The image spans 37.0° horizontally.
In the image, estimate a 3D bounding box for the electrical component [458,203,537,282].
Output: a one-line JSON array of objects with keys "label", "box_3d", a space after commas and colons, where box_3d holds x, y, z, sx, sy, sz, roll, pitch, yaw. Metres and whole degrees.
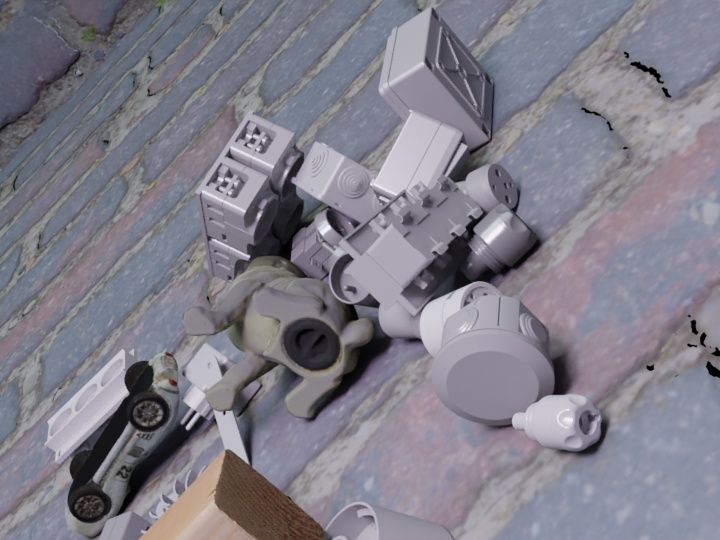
[{"label": "electrical component", "box_3d": [0.105, -0.018, 0.845, 0.062, 0.043, 0.043, -45, 26, 9]}]

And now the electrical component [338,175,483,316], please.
[{"label": "electrical component", "box_3d": [0.046, -0.025, 0.847, 0.063, 0.079, 0.121, -48, -4, 34]}]

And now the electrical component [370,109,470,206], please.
[{"label": "electrical component", "box_3d": [0.055, -0.082, 0.960, 0.096, 0.061, 0.061, -62, -14, -6]}]

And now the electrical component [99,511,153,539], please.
[{"label": "electrical component", "box_3d": [-0.192, 0.252, 0.921, 0.076, 0.047, 0.083, -27, 33, 36]}]

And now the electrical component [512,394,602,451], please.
[{"label": "electrical component", "box_3d": [0.121, 0.096, 0.678, 0.061, 0.035, 0.035, -10, 45, 54]}]

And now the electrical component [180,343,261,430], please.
[{"label": "electrical component", "box_3d": [-0.145, 0.119, 1.029, 0.076, 0.047, 0.066, -53, 27, -9]}]

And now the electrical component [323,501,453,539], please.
[{"label": "electrical component", "box_3d": [0.008, 0.201, 0.699, 0.099, 0.064, 0.099, -48, 25, 32]}]

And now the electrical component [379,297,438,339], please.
[{"label": "electrical component", "box_3d": [0.051, 0.038, 0.854, 0.065, 0.044, 0.044, 11, 63, 55]}]

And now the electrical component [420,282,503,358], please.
[{"label": "electrical component", "box_3d": [0.078, 0.041, 0.796, 0.047, 0.055, 0.055, -22, 36, 48]}]

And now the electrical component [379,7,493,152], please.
[{"label": "electrical component", "box_3d": [0.075, -0.176, 1.029, 0.056, 0.109, 0.108, -28, 33, 30]}]

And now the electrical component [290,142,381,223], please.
[{"label": "electrical component", "box_3d": [-0.008, -0.079, 1.036, 0.048, 0.100, 0.100, -61, 26, 4]}]

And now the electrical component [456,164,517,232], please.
[{"label": "electrical component", "box_3d": [0.099, -0.060, 0.909, 0.055, 0.045, 0.045, -25, 35, 38]}]

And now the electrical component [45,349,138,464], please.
[{"label": "electrical component", "box_3d": [-0.273, 0.153, 1.159, 0.121, 0.063, 0.078, -43, 27, 10]}]

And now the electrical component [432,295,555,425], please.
[{"label": "electrical component", "box_3d": [0.090, 0.061, 0.722, 0.080, 0.080, 0.051, -32, 25, 29]}]

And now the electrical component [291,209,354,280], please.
[{"label": "electrical component", "box_3d": [-0.036, -0.028, 1.068, 0.055, 0.048, 0.066, -43, 26, 27]}]

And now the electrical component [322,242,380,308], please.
[{"label": "electrical component", "box_3d": [0.000, 0.000, 0.906, 0.079, 0.077, 0.043, 39, 104, 28]}]

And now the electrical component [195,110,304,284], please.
[{"label": "electrical component", "box_3d": [-0.109, -0.062, 1.105, 0.105, 0.060, 0.186, -61, -9, -24]}]
